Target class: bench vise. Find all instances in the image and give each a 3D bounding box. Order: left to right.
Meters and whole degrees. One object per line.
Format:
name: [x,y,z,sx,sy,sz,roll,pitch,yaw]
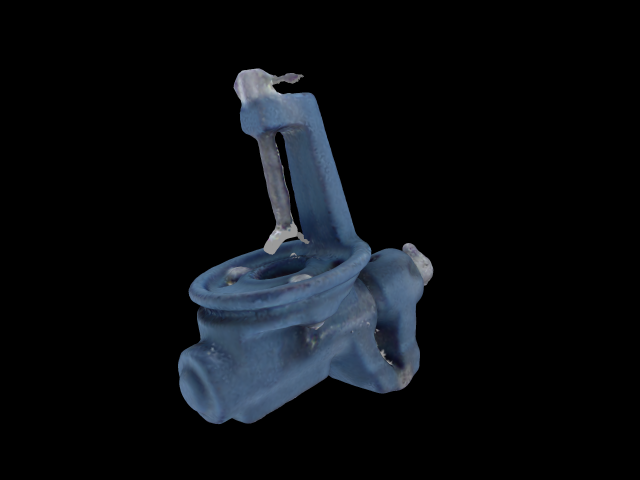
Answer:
bench vise: [-0.006,0.001,0.406,0.121,0.220,0.208,1,2,32]
